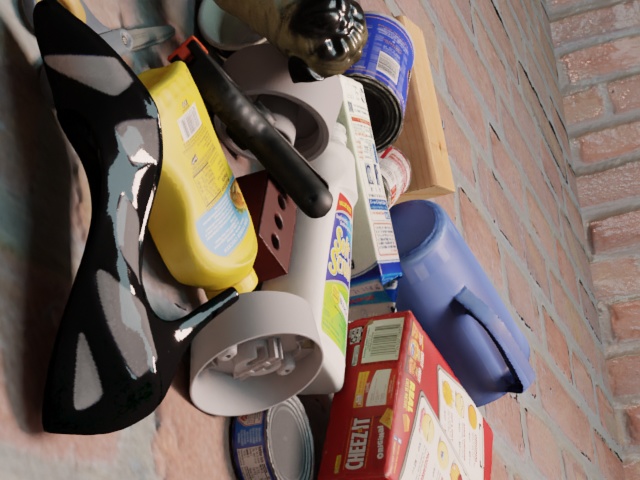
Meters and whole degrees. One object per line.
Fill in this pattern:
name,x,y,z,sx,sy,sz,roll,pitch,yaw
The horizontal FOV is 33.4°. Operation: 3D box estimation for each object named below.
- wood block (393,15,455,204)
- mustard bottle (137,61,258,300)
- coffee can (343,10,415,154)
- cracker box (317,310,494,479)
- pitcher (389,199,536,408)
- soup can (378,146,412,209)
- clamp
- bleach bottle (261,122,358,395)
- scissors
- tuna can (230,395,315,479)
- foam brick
wood block,0.091,-0.151,1.277,0.090,0.090,0.206,8,70,-69
mustard bottle,-0.091,-0.026,0.773,0.096,0.058,0.191,-63,135,-57
coffee can,0.046,-0.170,1.154,0.140,0.103,0.102,-76,147,-50
cracker box,0.083,0.192,0.948,0.213,0.072,0.164,54,35,-40
pitcher,0.146,0.075,1.213,0.242,0.149,0.145,57,28,-35
soup can,0.056,-0.062,1.164,0.102,0.069,0.068,-46,120,-65
clamp,-0.048,-0.081,0.810,0.171,0.039,0.120,44,0,-15
bleach bottle,-0.006,0.001,0.926,0.102,0.068,0.250,58,34,-54
scissors,-0.153,-0.155,0.753,0.201,0.016,0.096,-68,140,-57
tuna can,-0.036,0.162,0.836,0.086,0.034,0.086,-13,90,-69
foam brick,-0.055,-0.010,0.866,0.078,0.051,0.053,-84,152,-42
